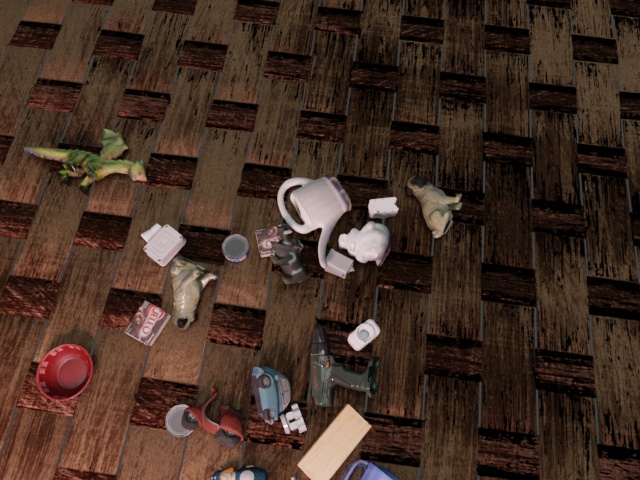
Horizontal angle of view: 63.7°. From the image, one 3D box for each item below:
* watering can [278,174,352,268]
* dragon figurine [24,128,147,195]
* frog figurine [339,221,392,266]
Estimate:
[{"bbox_3d":[0.005,-0.084,1.673,0.225,0.102,0.353,-28,63,-11],"label":"watering can"},{"bbox_3d":[-0.783,-0.295,1.778,0.412,0.119,0.248,30,54,9],"label":"dragon figurine"},{"bbox_3d":[0.144,0.003,1.642,0.159,0.123,0.137,19,89,-5],"label":"frog figurine"}]
